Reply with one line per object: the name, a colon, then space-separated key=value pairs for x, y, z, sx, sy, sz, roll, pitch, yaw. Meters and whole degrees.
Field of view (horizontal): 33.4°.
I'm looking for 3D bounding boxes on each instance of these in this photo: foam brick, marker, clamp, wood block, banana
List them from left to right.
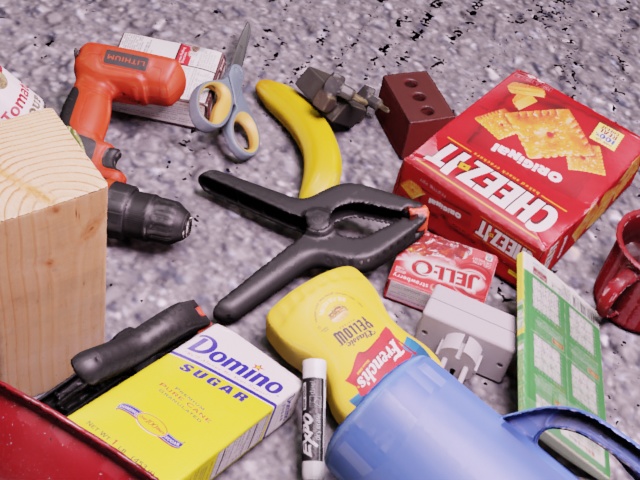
wood block: x=-0.217 y=0.018 z=0.789 sx=0.090 sy=0.206 sz=0.091 roll=-21 pitch=55 yaw=-28
clamp: x=-0.144 y=0.085 z=0.810 sx=0.171 sy=0.120 sz=0.039 roll=-35 pitch=91 yaw=-38
banana: x=-0.017 y=-0.097 z=1.058 sx=0.069 sy=0.037 sz=0.198 roll=-1 pitch=47 yaw=-13
clamp: x=-0.006 y=0.001 z=0.950 sx=0.210 sy=0.036 sz=0.164 roll=-1 pitch=53 yaw=-1
marker: x=-0.005 y=0.151 z=0.812 sx=0.020 sy=0.020 sz=0.121 roll=4 pitch=69 yaw=-9
foam brick: x=0.097 y=-0.129 z=1.103 sx=0.053 sy=0.051 sz=0.078 roll=-9 pitch=50 yaw=-20

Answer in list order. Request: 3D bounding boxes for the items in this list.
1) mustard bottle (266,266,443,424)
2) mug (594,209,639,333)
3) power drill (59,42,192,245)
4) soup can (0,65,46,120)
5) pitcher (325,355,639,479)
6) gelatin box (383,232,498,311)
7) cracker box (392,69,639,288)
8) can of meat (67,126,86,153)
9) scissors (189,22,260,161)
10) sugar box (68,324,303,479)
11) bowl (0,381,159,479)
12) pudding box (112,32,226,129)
mustard bottle: x=0.045 y=0.110 z=0.860 sx=0.096 sy=0.058 sz=0.192 roll=-28 pitch=58 yaw=-25
mug: x=0.292 y=0.036 z=0.966 sx=0.117 sy=0.082 sz=0.093 roll=-28 pitch=58 yaw=-33
power drill: x=-0.185 y=-0.087 z=0.974 sx=0.184 sy=0.057 sz=0.187 roll=13 pitch=58 yaw=5
soup can: x=-0.297 y=-0.125 z=0.919 sx=0.102 sy=0.069 sz=0.068 roll=41 pitch=34 yaw=-33
pitcher: x=0.129 y=0.186 z=0.726 sx=0.243 sy=0.145 sz=0.149 roll=42 pitch=52 yaw=16
gelatin box: x=0.110 y=0.033 z=0.967 sx=0.089 sy=0.030 sz=0.073 roll=20 pitch=46 yaw=7
cracker box: x=0.200 y=-0.067 z=1.052 sx=0.164 sy=0.072 sz=0.213 roll=35 pitch=51 yaw=21
can of meat: x=-0.236 y=-0.039 z=0.885 sx=0.084 sy=0.057 sz=0.102 roll=-13 pitch=70 yaw=-1
scissors: x=-0.078 y=-0.150 z=1.089 sx=0.096 sy=0.016 sz=0.201 roll=52 pitch=32 yaw=-16
sugar box: x=-0.098 y=0.131 z=0.792 sx=0.093 sy=0.048 sz=0.175 roll=33 pitch=36 yaw=18
bowl: x=-0.165 y=0.137 z=0.635 sx=0.162 sy=0.162 sz=0.055 roll=26 pitch=69 yaw=13
pudding box: x=-0.160 y=-0.163 z=1.090 sx=0.113 sy=0.039 sz=0.090 roll=11 pitch=49 yaw=2
